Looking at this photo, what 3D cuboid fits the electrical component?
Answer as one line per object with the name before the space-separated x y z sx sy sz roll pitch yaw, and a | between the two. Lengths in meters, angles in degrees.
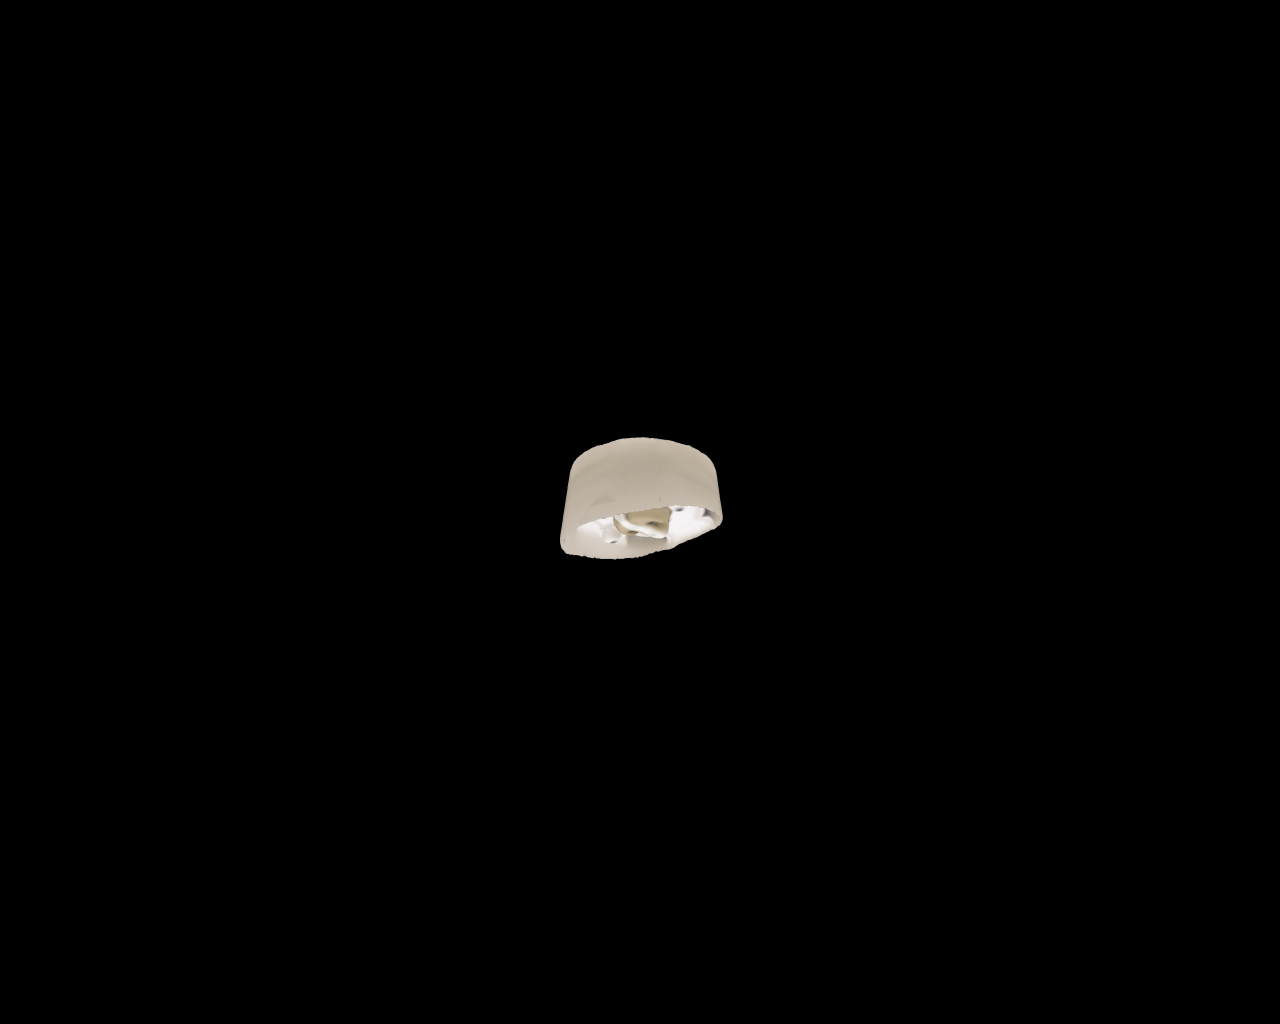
electrical component | 0.001 -0.003 0.650 0.099 0.064 0.099 0 -26 0
